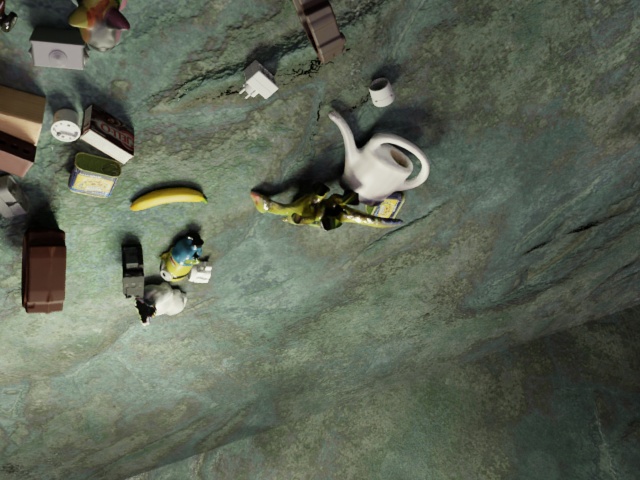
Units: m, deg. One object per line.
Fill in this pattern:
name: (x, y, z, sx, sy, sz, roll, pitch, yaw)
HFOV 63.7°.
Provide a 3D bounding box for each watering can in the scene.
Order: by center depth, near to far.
watering can: (0.126, -0.209, 1.379, 0.346, 0.106, 0.220, 22, 131, -23)

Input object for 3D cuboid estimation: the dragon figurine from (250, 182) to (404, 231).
dragon figurine: (0.004, -0.073, 1.449, 0.409, 0.123, 0.242, 14, 172, -20)

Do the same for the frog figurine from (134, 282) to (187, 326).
frog figurine: (-0.492, 0.185, 1.614, 0.161, 0.124, 0.134, -30, 151, -51)
